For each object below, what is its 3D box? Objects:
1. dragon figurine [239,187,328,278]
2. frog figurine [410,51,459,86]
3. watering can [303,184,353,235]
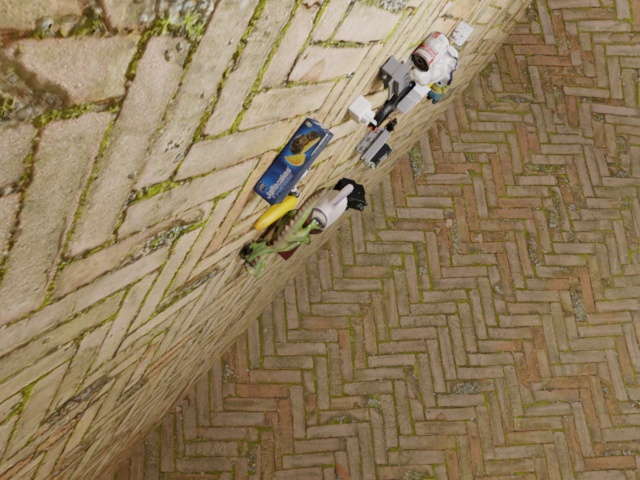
[{"bbox_3d":[-0.129,-0.005,1.535,0.246,0.123,0.401,-35,166,-35],"label":"dragon figurine"},{"bbox_3d":[0.343,-0.547,1.638,0.160,0.123,0.136,-10,173,-13],"label":"frog figurine"},{"bbox_3d":[0.006,-0.098,1.956,0.228,0.104,0.342,-44,-178,-35],"label":"watering can"}]
